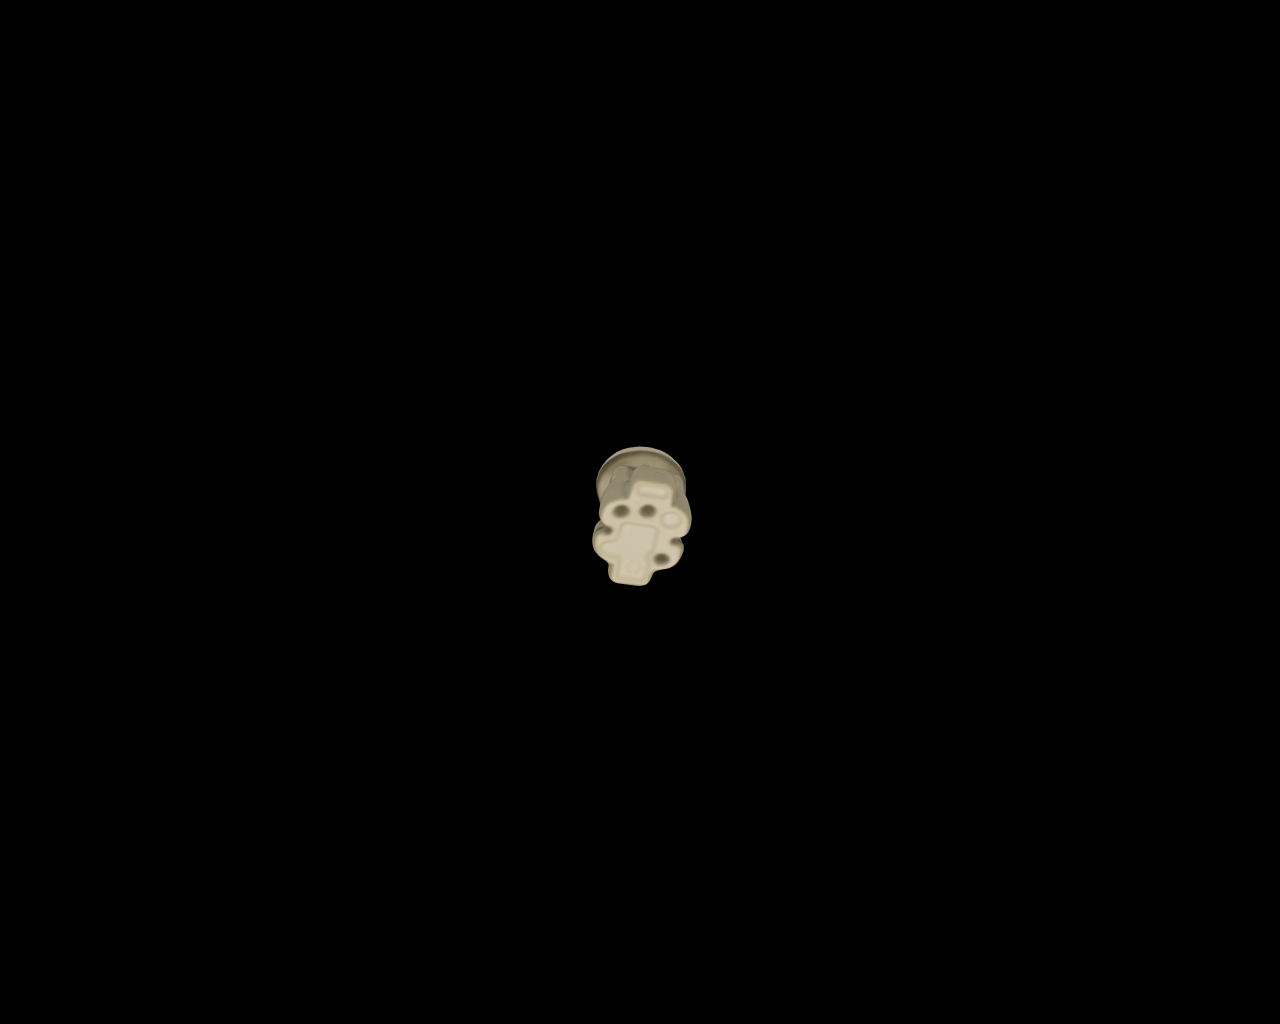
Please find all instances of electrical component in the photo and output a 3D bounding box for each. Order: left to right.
[{"bbox_3d":[0.001,-0.003,0.650,0.058,0.078,0.057,9,36,-7],"label":"electrical component"}]
